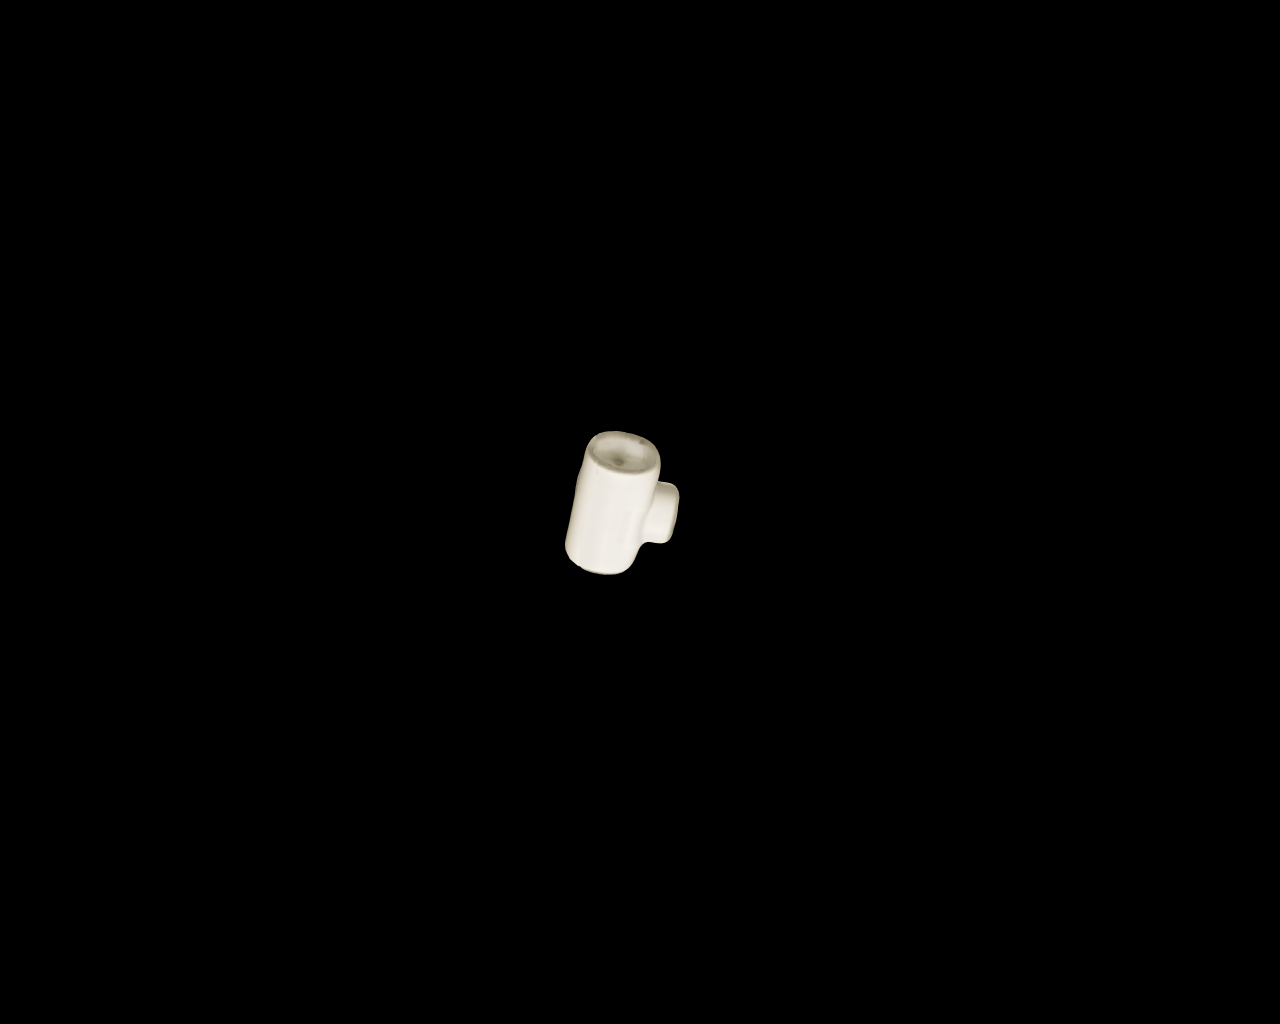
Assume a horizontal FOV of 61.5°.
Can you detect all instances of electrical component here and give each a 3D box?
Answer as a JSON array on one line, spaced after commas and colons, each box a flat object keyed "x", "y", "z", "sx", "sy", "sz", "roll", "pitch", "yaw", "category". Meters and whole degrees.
[{"x": 0.001, "y": -0.003, "z": 0.650, "sx": 0.079, "sy": 0.077, "sz": 0.043, "roll": 9, "pitch": 36, "yaw": -7, "category": "electrical component"}]
